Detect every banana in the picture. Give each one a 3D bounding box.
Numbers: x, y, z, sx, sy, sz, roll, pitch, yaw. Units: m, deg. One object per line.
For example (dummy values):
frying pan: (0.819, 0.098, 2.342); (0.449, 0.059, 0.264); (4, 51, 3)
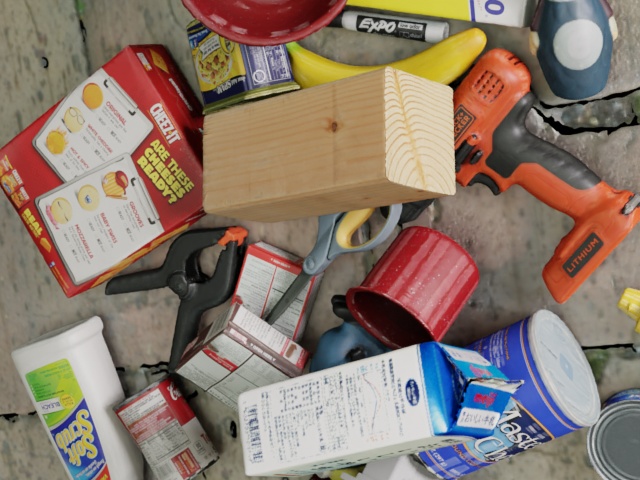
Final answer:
banana: (0.049, -0.145, 0.916); (0.198, 0.037, 0.069); (5, 124, 27)

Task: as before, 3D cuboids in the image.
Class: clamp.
clamp: (-0.140, 0.039, 1.057); (0.120, 0.039, 0.172); (39, 112, 6)

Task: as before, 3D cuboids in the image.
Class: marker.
marker: (0.051, -0.187, 0.923); (0.121, 0.020, 0.020); (13, 108, 22)

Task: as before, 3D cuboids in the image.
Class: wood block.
wood block: (0.002, -0.073, 0.893); (0.207, 0.090, 0.091); (-7, 79, 42)

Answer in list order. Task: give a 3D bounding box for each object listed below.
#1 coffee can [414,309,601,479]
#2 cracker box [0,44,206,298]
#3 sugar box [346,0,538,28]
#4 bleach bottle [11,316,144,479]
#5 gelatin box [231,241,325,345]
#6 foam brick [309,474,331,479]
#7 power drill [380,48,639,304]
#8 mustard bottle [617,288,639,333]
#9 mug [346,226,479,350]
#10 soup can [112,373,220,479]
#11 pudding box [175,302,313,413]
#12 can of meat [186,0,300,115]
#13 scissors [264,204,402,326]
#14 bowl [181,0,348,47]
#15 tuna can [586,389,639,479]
coffee can: (0.150, 0.134, 0.908); (0.140, 0.102, 0.103); (-30, 89, 28)
cracker box: (-0.200, -0.065, 1.041); (0.214, 0.072, 0.164); (-32, 89, 27)
sugar box: (0.093, -0.231, 0.878); (0.176, 0.048, 0.093); (12, 107, 23)
bleach bottle: (-0.232, 0.213, 1.130); (0.103, 0.068, 0.251); (-20, 96, 28)
gelatin box: (-0.044, 0.055, 1.021); (0.073, 0.030, 0.089); (23, 109, 17)
foam brick: (-0.001, 0.260, 1.038); (0.051, 0.052, 0.078); (44, 116, 10)
power drill: (0.157, -0.037, 0.889); (0.188, 0.057, 0.185); (42, 124, 9)
mustard bottle: (0.327, 0.087, 0.841); (0.192, 0.058, 0.096); (27, 114, 17)
mug: (0.086, 0.050, 0.915); (0.093, 0.081, 0.117); (18, 149, 38)
soup can: (-0.156, 0.196, 1.086); (0.069, 0.068, 0.102); (-33, 88, 28)
pudding box: (-0.074, 0.117, 1.010); (0.090, 0.039, 0.114); (35, 142, -12)
can of meat: (-0.072, -0.163, 0.951); (0.102, 0.057, 0.084); (-8, 98, 54)
scissors: (-0.006, 0.001, 0.967); (0.202, 0.016, 0.096); (-36, 63, 35)
bowl: (-0.043, -0.239, 0.868); (0.162, 0.055, 0.162); (0, 100, 3)
tuna can: (0.271, 0.170, 0.900); (0.086, 0.033, 0.086); (6, 105, 24)
